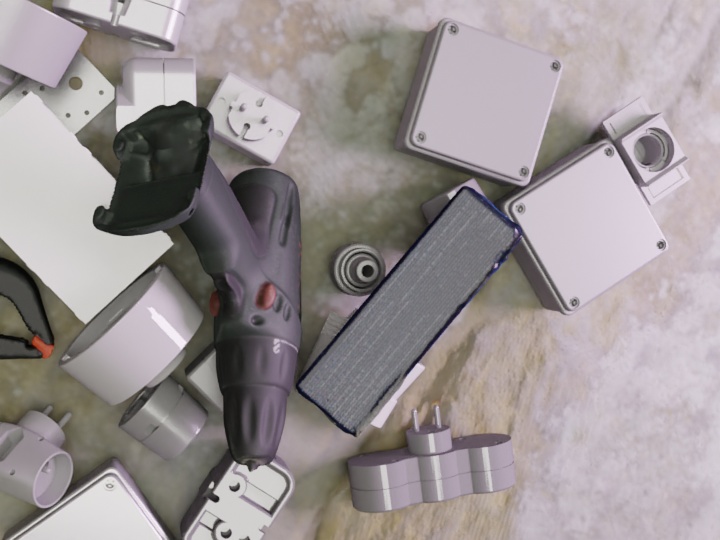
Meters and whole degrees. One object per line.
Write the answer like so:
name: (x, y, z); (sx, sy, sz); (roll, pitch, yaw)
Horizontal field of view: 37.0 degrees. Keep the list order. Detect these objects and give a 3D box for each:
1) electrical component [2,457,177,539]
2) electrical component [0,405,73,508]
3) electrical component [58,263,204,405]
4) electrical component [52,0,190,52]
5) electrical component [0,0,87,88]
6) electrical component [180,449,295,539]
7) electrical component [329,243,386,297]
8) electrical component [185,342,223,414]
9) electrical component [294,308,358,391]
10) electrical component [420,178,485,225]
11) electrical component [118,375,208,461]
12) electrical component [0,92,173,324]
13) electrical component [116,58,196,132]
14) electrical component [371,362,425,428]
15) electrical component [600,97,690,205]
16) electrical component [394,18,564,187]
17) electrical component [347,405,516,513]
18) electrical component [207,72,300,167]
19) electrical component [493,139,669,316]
electrical component: (-0.203, 0.220, 0.829); (0.109, 0.056, 0.108); (-35, 98, -8)
electrical component: (-0.251, 0.134, 0.816); (0.077, 0.043, 0.079); (15, 46, 23)
electrical component: (-0.165, 0.054, 0.808); (0.108, 0.108, 0.060); (-44, 105, -7)
electrical component: (-0.179, -0.211, 0.821); (0.095, 0.054, 0.059); (16, 89, -11)
electrical component: (-0.261, -0.170, 0.782); (0.108, 0.108, 0.060); (24, 93, -11)
electrical component: (-0.098, 0.184, 0.847); (0.054, 0.059, 0.095); (34, 85, -10)
electrical component: (0.000, 0.000, 0.859); (0.043, 0.062, 0.043); (0, 92, -11)
electrical component: (-0.089, 0.078, 0.852); (0.077, 0.047, 0.065); (-45, 99, -7)
electrical component: (-0.017, 0.069, 0.868); (0.043, 0.043, 0.081); (26, 86, -11)
electrical component: (0.082, -0.044, 0.879); (0.055, 0.055, 0.047); (-28, 93, -9)
electrical component: (-0.152, 0.115, 0.837); (0.047, 0.055, 0.055); (43, 84, -13)
electrical component: (-0.225, -0.046, 0.810); (0.089, 0.062, 0.150); (-43, 101, -7)
electrical component: (-0.157, -0.113, 0.829); (0.059, 0.054, 0.095); (-1, 92, -11)
electrical component: (0.018, 0.095, 0.877); (0.044, 0.044, 0.065); (32, 90, -11)
electrical component: (0.234, -0.099, 0.902); (0.042, 0.064, 0.081); (-33, 97, -7)
electrical component: (0.096, -0.134, 0.877); (0.109, 0.056, 0.108); (17, 88, -11)
electrical component: (0.057, 0.148, 0.880); (0.138, 0.052, 0.073); (-8, 93, -12)
electrical component: (-0.084, -0.118, 0.831); (0.066, 0.077, 0.047); (29, 86, -11)
electrical component: (0.182, -0.035, 0.897); (0.109, 0.056, 0.108); (-32, 97, -9)
